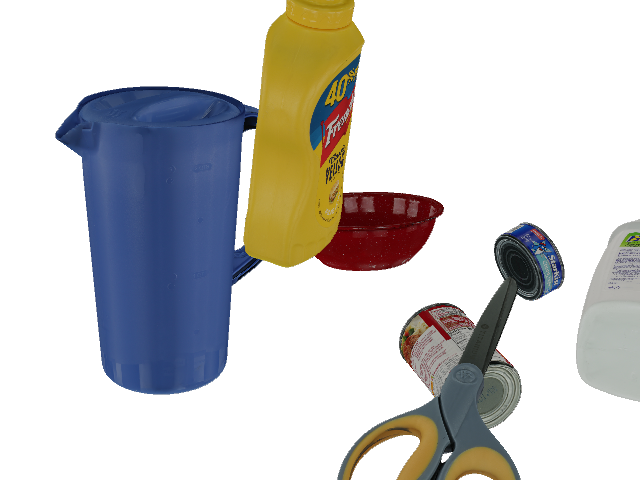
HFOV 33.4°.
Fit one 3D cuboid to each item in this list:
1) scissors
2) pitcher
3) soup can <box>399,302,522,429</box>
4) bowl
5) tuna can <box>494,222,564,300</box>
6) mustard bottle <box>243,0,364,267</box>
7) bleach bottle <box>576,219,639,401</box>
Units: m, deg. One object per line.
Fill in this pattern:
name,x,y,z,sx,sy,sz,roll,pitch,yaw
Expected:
scissors,0.087,0.087,0.550,0.096,0.016,0.201,25,44,31
pitcher,-0.120,-0.002,0.888,0.149,0.243,0.144,9,23,17
soup can,0.118,0.106,0.904,0.068,0.068,0.102,0,25,-21
bowl,0.045,-0.007,1.085,0.162,0.055,0.162,-2,14,0
tuna can,0.238,0.025,1.222,0.033,0.086,0.086,-27,10,-20
mustard bottle,-0.008,-0.084,0.680,0.058,0.192,0.096,19,35,16
bleach bottle,0.244,0.032,0.746,0.103,0.068,0.250,9,20,19
